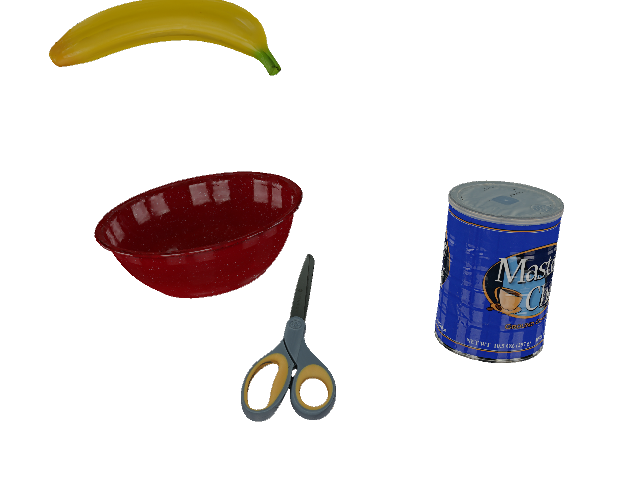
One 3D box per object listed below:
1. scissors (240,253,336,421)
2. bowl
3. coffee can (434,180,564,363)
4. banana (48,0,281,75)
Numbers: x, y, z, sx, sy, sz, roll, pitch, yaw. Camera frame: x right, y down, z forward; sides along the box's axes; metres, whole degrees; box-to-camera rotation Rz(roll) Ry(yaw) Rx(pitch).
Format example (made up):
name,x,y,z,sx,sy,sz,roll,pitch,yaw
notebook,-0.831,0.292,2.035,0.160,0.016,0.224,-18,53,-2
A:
name,x,y,z,sx,sy,sz,roll,pitch,yaw
scissors,-0.009,0.095,1.022,0.096,0.201,0.016,17,-40,17
bowl,-0.089,0.000,0.828,0.162,0.055,0.162,-9,23,4
coffee can,0.162,0.027,0.981,0.103,0.140,0.103,3,21,-1
banana,-0.133,-0.180,0.923,0.197,0.069,0.037,1,-33,-3
